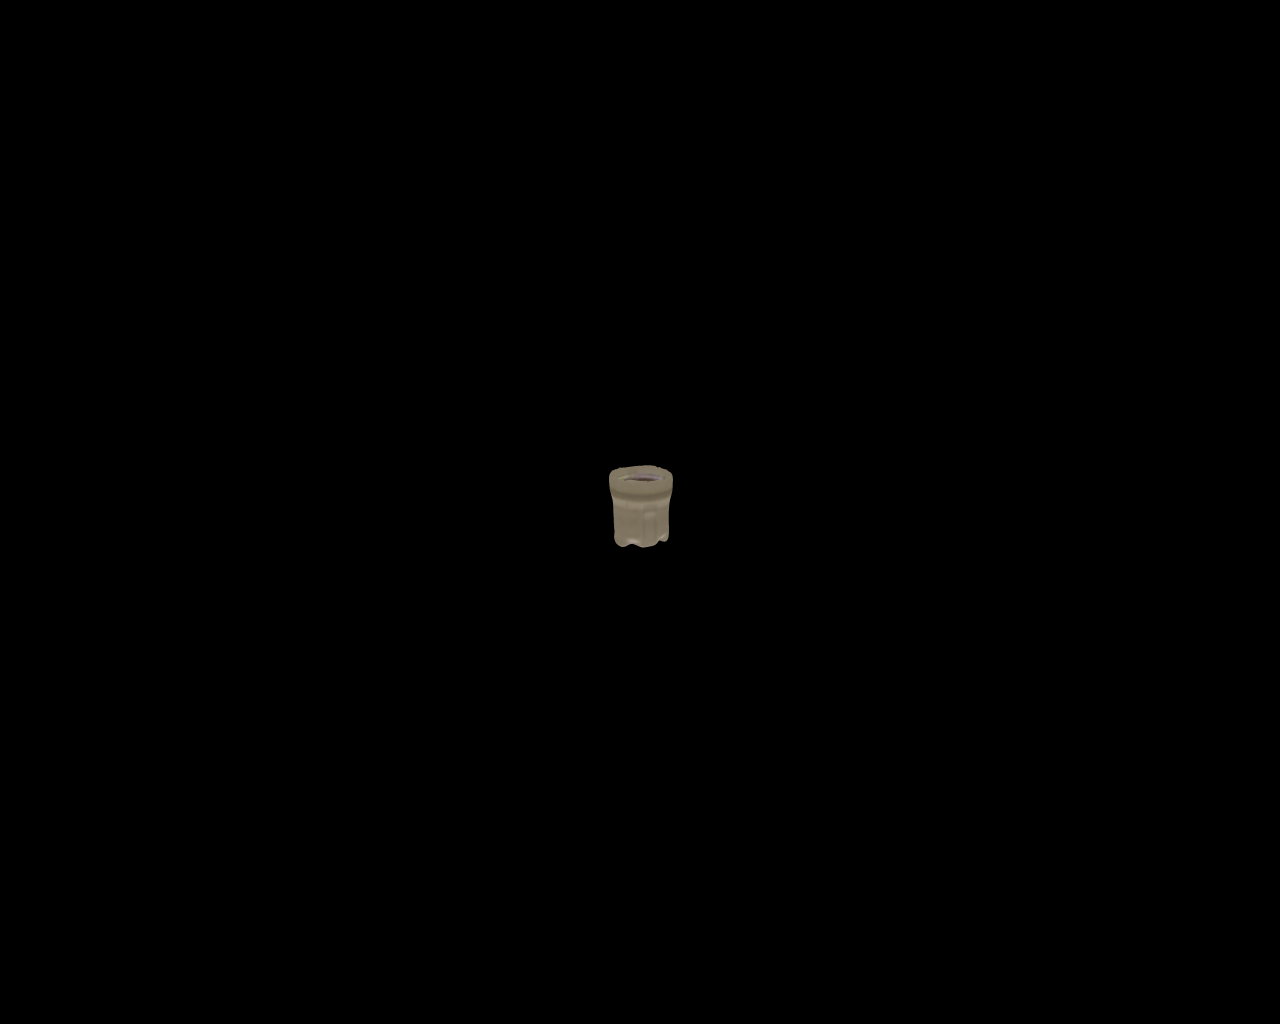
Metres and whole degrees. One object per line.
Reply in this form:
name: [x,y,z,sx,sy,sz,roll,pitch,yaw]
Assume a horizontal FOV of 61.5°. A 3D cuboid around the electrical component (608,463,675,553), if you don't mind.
electrical component: [0.001,-0.003,0.650,0.040,0.046,0.040,0,18,0]
